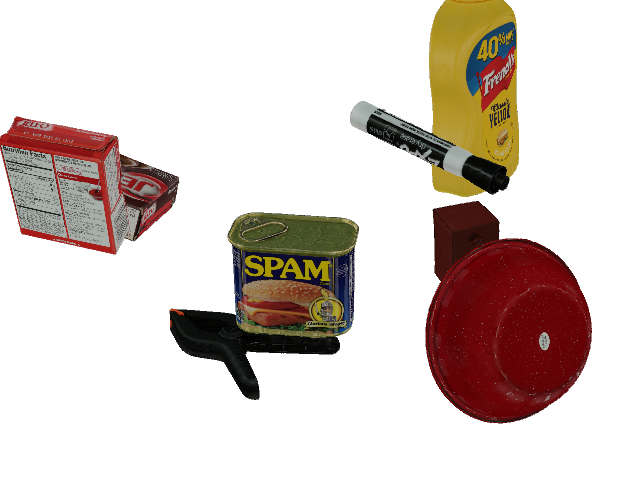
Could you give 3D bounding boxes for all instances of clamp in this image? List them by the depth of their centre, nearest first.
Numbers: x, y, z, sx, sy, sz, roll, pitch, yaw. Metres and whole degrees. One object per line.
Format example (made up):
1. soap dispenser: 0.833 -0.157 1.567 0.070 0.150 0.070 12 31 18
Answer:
1. clamp: -0.104 0.125 1.259 0.210 0.036 0.164 14 23 26

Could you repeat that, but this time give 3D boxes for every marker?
1. marker: 0.069 -0.060 0.686 0.121 0.020 0.020 30 17 33

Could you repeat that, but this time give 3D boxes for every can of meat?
1. can of meat: -0.021 0.029 0.861 0.102 0.084 0.057 4 29 8

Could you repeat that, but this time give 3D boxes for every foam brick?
1. foam brick: 0.148 0.007 1.084 0.053 0.078 0.051 -12 29 -12

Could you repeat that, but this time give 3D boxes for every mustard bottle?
1. mustard bottle: 0.127 -0.139 0.879 0.058 0.192 0.096 17 34 38

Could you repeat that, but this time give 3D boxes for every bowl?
1. bowl: 0.172 0.080 0.898 0.161 0.162 0.055 0 4 -22

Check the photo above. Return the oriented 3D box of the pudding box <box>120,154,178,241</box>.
1. pudding box: -0.194 -0.048 0.951 0.113 0.039 0.090 20 23 6

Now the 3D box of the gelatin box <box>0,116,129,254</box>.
1. gelatin box: -0.172 -0.037 0.724 0.073 0.089 0.030 11 45 10
